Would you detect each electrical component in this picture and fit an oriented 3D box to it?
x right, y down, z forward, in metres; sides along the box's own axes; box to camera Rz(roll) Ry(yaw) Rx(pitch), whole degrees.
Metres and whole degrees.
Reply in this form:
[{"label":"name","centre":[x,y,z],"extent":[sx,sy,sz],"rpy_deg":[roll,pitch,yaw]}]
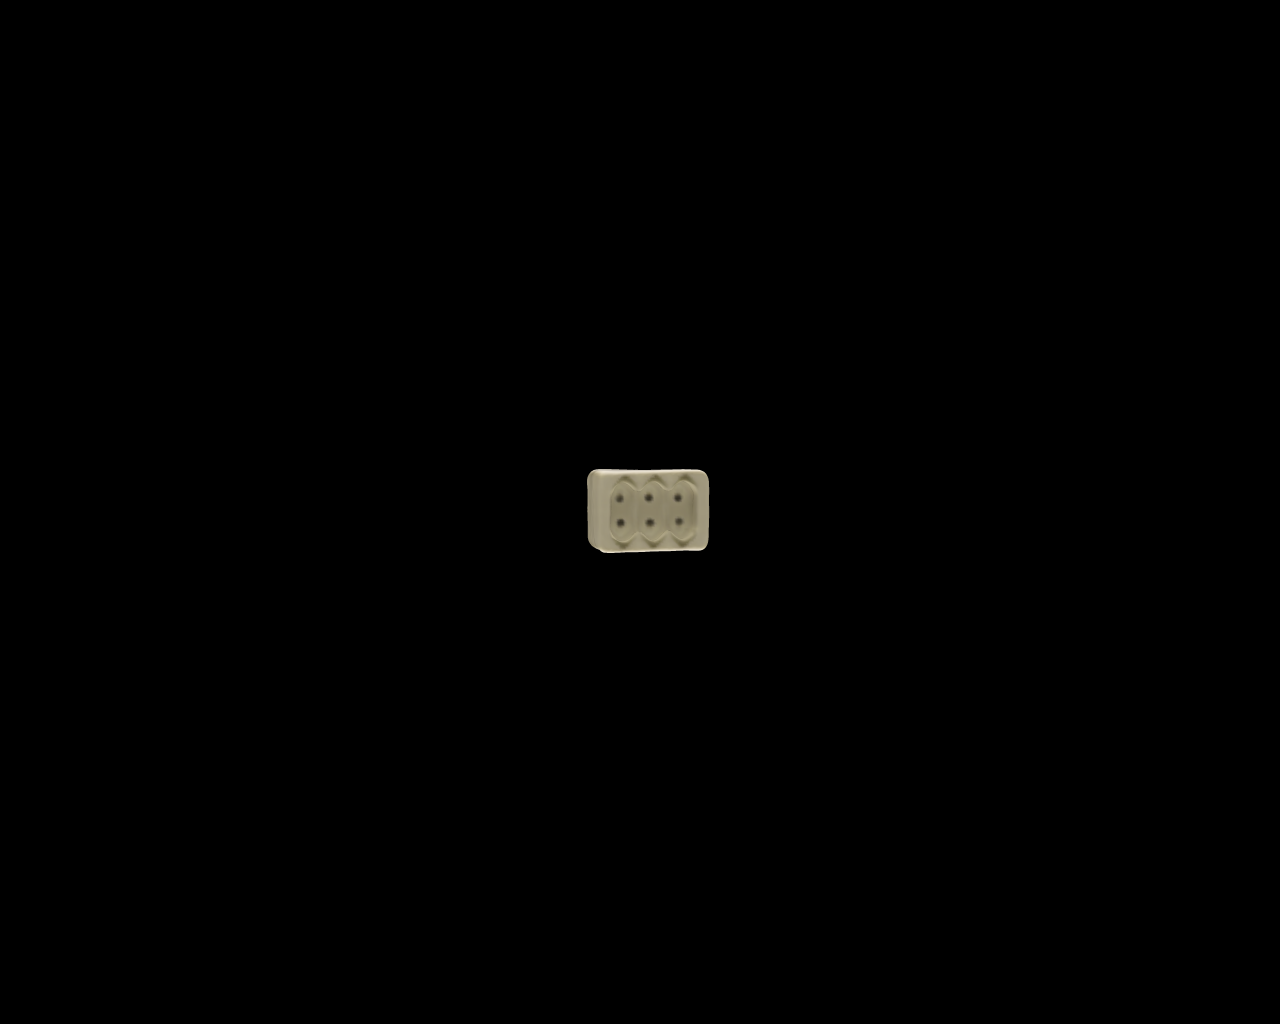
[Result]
[{"label":"electrical component","centre":[0.001,-0.003,0.650],"extent":[0.066,0.047,0.077],"rpy_deg":[-1,4,-11]}]
